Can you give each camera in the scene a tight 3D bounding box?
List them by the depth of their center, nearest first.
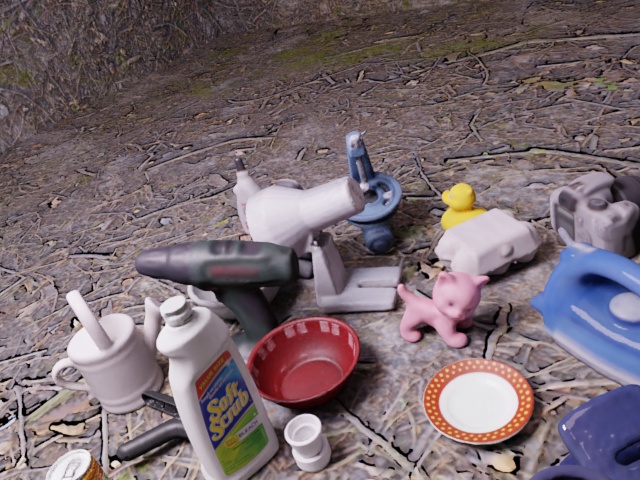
[{"bbox_3d":[0.448,-0.053,0.884,0.137,0.101,0.143,-22,31,-8],"label":"camera"}]

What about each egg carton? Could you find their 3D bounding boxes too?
[{"bbox_3d":[0.265,0.011,0.903,0.150,0.069,0.107,-24,32,-11],"label":"egg carton"}]

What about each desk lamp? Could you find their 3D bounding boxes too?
[{"bbox_3d":[0.008,0.003,0.899,0.202,0.214,0.118,-5,33,19],"label":"desk lamp"}]

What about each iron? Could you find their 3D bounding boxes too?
[{"bbox_3d":[0.370,0.084,0.666,0.119,0.142,0.257,-27,33,-17],"label":"iron"}]

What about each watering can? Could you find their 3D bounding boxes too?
[{"bbox_3d":[-0.308,0.148,0.841,0.100,0.194,0.173,10,40,37],"label":"watering can"}]

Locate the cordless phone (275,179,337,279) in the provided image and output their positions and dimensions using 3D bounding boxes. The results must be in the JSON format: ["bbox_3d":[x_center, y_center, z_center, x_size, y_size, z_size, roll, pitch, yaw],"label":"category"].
[{"bbox_3d":[-0.059,-0.033,1.017,0.147,0.185,0.094,5,38,32],"label":"cordless phone"}]

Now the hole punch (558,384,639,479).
[{"bbox_3d":[0.299,0.208,0.552,0.109,0.091,0.101,-23,32,-9],"label":"hole punch"}]

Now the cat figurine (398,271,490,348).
[{"bbox_3d":[0.167,0.083,0.788,0.127,0.118,0.067,1,36,27],"label":"cat figurine"}]

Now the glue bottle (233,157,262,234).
[{"bbox_3d":[-0.140,-0.089,1.157,0.078,0.173,0.037,-3,34,23],"label":"glue bottle"}]

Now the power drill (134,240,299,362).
[{"bbox_3d":[-0.132,0.087,0.839,0.229,0.209,0.075,-11,32,10],"label":"power drill"}]

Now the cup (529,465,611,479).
[{"bbox_3d":[0.232,0.265,0.490,0.092,0.095,0.117,-33,35,-24],"label":"cup"}]

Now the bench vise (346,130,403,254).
[{"bbox_3d":[0.067,-0.107,1.040,0.121,0.220,0.206,-24,32,-11],"label":"bench vise"}]

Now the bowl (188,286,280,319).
[{"bbox_3d":[-0.134,0.083,0.977,0.167,0.075,0.167,-12,31,8],"label":"bowl"}]

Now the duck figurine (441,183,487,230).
[{"bbox_3d":[0.255,-0.056,0.997,0.078,0.086,0.104,-35,36,-27],"label":"duck figurine"}]
